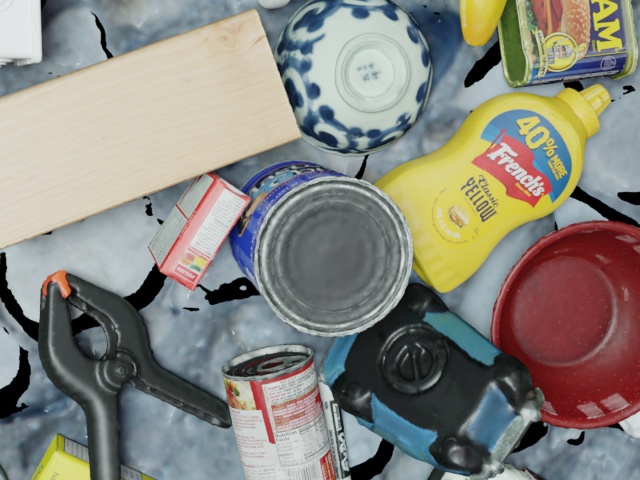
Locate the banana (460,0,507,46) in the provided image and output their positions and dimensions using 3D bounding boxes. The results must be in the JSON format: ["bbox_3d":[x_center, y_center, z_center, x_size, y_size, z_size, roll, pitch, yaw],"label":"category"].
[{"bbox_3d":[0.147,-0.226,0.721,0.069,0.037,0.198,38,90,-22],"label":"banana"}]

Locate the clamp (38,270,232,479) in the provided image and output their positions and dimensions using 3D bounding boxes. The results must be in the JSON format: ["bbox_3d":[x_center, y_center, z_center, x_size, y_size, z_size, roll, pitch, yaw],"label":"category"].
[{"bbox_3d":[-0.150,0.104,0.749,0.171,0.039,0.120,50,52,-9],"label":"clamp"}]

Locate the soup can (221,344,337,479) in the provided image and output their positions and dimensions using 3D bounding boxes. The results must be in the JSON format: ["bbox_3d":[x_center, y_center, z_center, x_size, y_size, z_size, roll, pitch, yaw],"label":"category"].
[{"bbox_3d":[-0.029,0.135,0.780,0.068,0.068,0.102,-13,101,-9],"label":"soup can"}]

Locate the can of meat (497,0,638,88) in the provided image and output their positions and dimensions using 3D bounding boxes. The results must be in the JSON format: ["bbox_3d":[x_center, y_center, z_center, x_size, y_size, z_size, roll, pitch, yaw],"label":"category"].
[{"bbox_3d":[0.176,-0.164,0.778,0.084,0.057,0.102,-8,91,-7],"label":"can of meat"}]

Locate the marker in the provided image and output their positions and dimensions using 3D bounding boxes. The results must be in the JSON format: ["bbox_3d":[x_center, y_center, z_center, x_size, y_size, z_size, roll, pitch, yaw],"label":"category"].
[{"bbox_3d":[0.012,0.163,0.817,0.020,0.020,0.121,-10,100,-10],"label":"marker"}]

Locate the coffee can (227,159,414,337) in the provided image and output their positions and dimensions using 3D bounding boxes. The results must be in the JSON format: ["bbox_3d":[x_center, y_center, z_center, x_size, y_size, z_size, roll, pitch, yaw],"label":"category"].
[{"bbox_3d":[-0.005,0.001,0.727,0.102,0.140,0.103,-2,99,-11],"label":"coffee can"}]

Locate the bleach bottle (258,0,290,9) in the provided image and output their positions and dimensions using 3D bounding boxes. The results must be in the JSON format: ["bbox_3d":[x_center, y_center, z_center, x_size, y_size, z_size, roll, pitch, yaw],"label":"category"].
[{"bbox_3d":[0.075,-0.229,0.750,0.250,0.068,0.102,-10,102,-12],"label":"bleach bottle"}]

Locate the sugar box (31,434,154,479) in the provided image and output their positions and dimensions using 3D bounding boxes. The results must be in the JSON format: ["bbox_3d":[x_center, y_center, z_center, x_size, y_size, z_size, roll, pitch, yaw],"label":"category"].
[{"bbox_3d":[-0.136,0.224,0.783,0.176,0.048,0.093,28,92,-13],"label":"sugar box"}]

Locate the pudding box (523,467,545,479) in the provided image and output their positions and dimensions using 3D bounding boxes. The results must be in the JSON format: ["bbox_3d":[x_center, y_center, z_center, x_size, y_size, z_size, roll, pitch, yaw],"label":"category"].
[{"bbox_3d":[0.208,0.233,0.831,0.113,0.090,0.039,31,92,-14],"label":"pudding box"}]

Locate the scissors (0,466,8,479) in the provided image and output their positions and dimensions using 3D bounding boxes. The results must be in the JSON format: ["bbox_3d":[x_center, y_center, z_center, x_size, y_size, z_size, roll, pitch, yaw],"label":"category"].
[{"bbox_3d":[-0.259,0.125,0.758,0.096,0.016,0.202,11,96,-15],"label":"scissors"}]

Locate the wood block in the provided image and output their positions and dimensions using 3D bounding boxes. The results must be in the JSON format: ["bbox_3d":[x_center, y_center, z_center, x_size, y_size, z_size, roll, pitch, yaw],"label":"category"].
[{"bbox_3d":[-0.130,-0.077,0.716,0.206,0.090,0.091,-22,102,-8],"label":"wood block"}]

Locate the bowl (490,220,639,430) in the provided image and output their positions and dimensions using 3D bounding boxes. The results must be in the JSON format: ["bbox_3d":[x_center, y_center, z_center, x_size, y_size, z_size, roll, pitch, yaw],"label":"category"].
[{"bbox_3d":[0.199,0.061,0.821,0.162,0.055,0.162,-2,99,-11],"label":"bowl"}]

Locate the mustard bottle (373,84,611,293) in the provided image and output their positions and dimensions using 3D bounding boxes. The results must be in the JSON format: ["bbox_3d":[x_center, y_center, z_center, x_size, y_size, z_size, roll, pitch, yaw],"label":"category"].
[{"bbox_3d":[0.136,-0.053,0.790,0.191,0.058,0.096,-37,103,-5],"label":"mustard bottle"}]

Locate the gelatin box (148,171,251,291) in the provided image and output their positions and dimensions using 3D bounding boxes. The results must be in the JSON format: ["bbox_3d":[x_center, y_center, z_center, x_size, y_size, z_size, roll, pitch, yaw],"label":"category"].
[{"bbox_3d":[-0.084,-0.010,0.736,0.030,0.089,0.073,32,91,-17],"label":"gelatin box"}]
